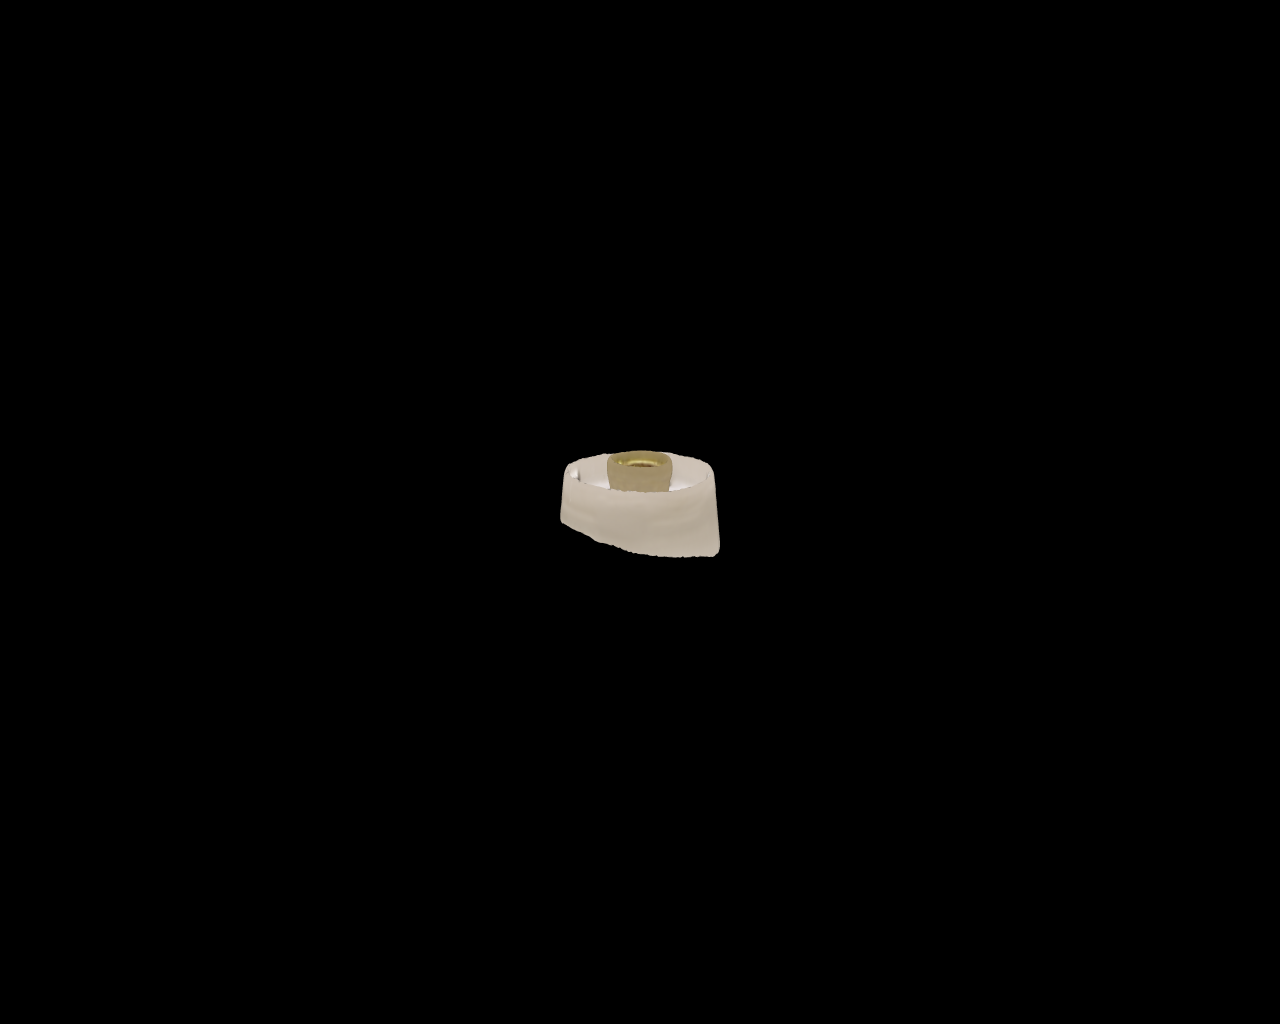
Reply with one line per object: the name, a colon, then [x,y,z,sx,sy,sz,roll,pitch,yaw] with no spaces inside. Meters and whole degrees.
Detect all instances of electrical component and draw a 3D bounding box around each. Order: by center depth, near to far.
electrical component: [0.001,-0.003,0.650,0.099,0.064,0.099,0,18,0]
